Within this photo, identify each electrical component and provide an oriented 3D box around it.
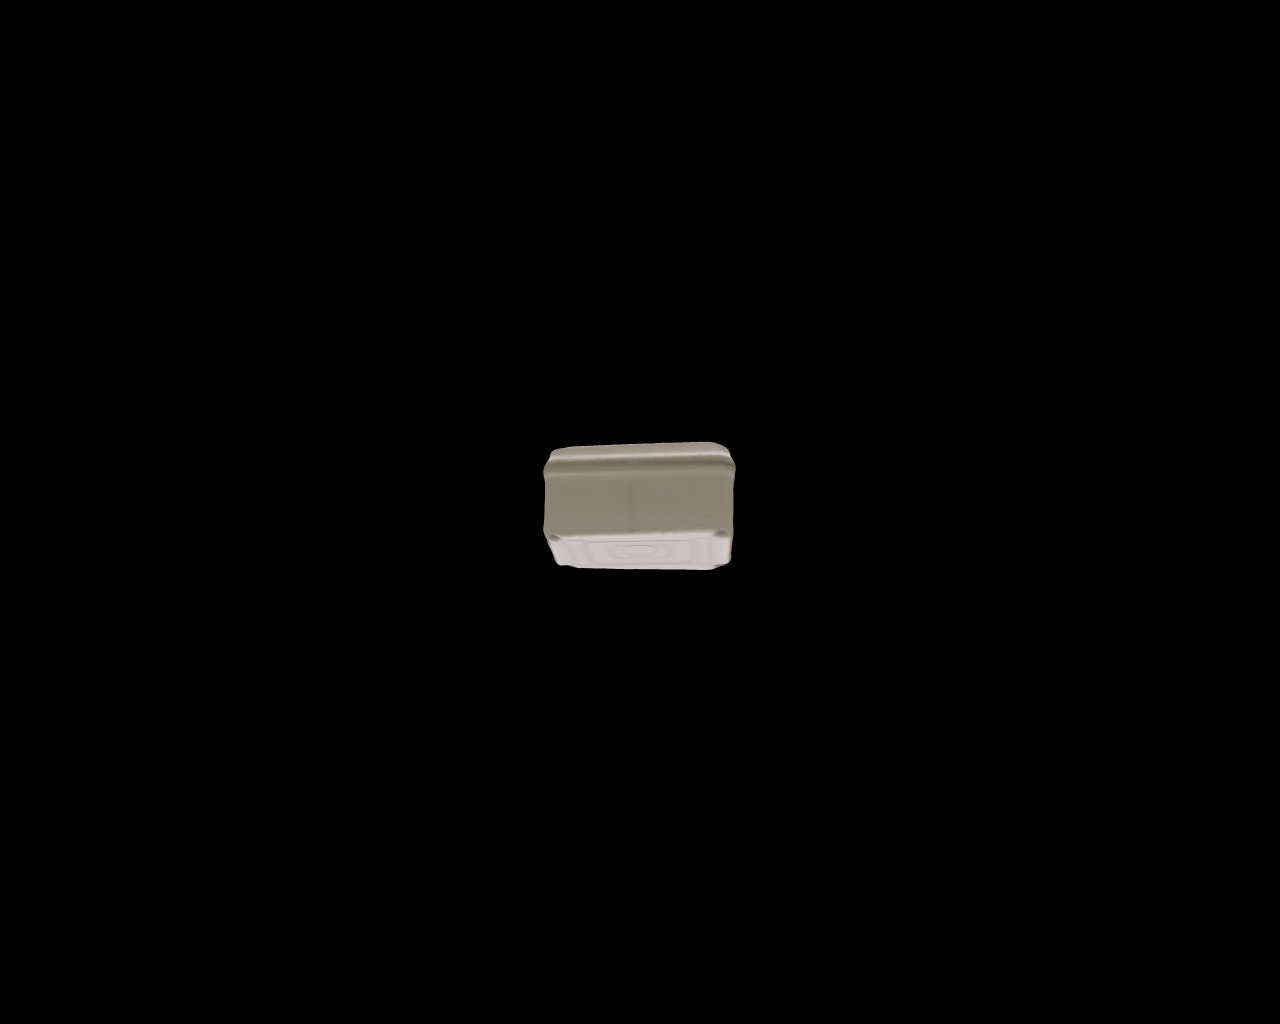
[{"bbox_3d":[0.001,-0.003,0.650,0.113,0.057,0.078,-1,-19,2],"label":"electrical component"}]
